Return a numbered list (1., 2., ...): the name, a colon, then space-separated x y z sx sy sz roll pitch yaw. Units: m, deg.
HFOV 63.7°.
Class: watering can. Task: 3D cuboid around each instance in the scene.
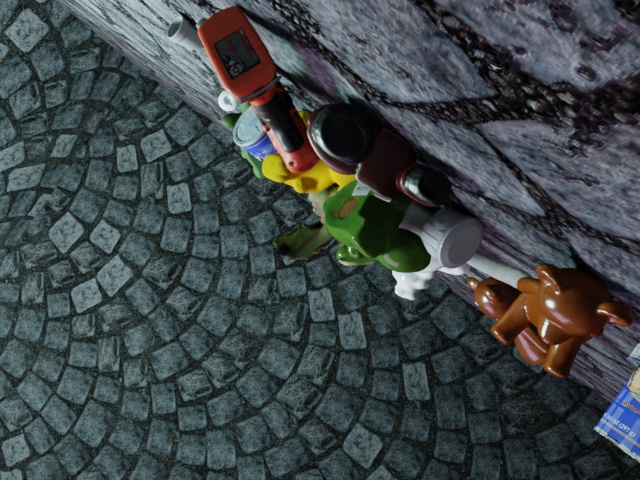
1. watering can: 0.181 -0.005 0.881 0.222 0.105 0.348 36 171 -21

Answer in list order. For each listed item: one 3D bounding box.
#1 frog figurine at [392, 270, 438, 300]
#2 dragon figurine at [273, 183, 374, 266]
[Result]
1. frog figurine: 0.203 0.045 1.145 0.139 0.160 0.121 36 179 39
2. dragon figurine: 0.003 -0.053 1.055 0.405 0.242 0.124 32 -173 -42
